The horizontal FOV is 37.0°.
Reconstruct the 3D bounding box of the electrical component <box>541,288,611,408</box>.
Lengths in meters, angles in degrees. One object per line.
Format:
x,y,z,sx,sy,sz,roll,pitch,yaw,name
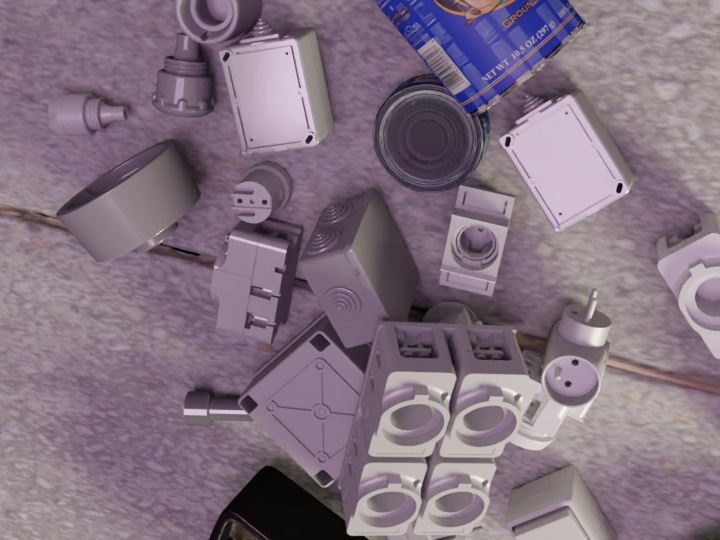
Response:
0.167,0.053,0.815,0.044,0.077,0.079,16,114,8,electrical component

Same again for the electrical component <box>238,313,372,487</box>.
-0.025,0.106,0.896,0.108,0.056,0.109,46,114,-6,electrical component

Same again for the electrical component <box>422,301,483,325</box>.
0.070,0.054,0.852,0.066,0.055,0.048,-25,103,22,electrical component

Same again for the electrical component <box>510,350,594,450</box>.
0.138,0.105,0.855,0.078,0.058,0.057,26,112,3,electrical component

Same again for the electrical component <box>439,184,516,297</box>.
0.089,-0.026,0.811,0.042,0.063,0.081,14,114,7,electrical component

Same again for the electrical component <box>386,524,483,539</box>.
0.067,0.222,0.924,0.076,0.047,0.083,-19,105,20,electrical component

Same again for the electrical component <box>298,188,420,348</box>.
0.000,0.000,0.824,0.048,0.099,0.099,-16,118,24,electrical component

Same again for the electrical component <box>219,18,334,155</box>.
-0.061,-0.141,0.804,0.062,0.061,0.096,-6,110,16,electrical component

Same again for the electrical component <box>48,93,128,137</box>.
-0.217,-0.125,0.865,0.061,0.035,0.035,0,111,11,electrical component

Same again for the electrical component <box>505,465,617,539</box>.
0.171,0.223,0.891,0.062,0.061,0.096,-28,102,22,electrical component

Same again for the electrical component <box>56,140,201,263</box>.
-0.176,-0.048,0.848,0.108,0.108,0.060,-25,109,21,electrical component

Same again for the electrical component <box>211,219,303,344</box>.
-0.086,0.006,0.875,0.056,0.050,0.089,15,114,8,electrical component

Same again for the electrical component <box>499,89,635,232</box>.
0.148,-0.086,0.778,0.062,0.061,0.096,-31,93,23,electrical component

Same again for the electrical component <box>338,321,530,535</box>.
0.053,0.129,0.824,0.105,0.060,0.186,3,130,-12,electrical component

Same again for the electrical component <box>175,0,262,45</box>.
-0.106,-0.196,0.801,0.055,0.047,0.055,5,112,12,electrical component

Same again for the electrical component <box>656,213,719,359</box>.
0.261,0.013,0.788,0.050,0.055,0.089,-31,101,23,electrical component

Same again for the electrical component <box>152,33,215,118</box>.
-0.135,-0.150,0.829,0.048,0.048,0.062,10,106,10,electrical component

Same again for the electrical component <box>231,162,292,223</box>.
-0.079,-0.060,0.849,0.040,0.046,0.040,5,112,12,electrical component
